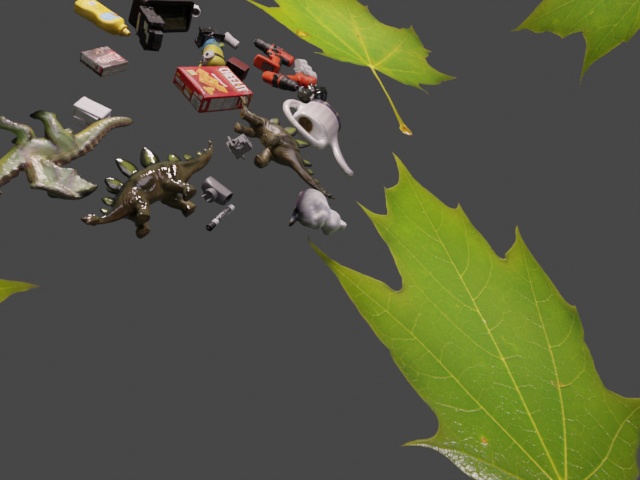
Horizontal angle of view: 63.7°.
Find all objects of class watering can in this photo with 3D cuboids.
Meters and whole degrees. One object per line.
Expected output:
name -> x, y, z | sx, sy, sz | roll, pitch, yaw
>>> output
watering can -> 0.014, -0.377, 1.830 | 0.346, 0.102, 0.229 | 44, 37, -7

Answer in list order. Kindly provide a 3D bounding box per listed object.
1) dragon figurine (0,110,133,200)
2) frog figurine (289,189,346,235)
dragon figurine -> -0.603, -0.185, 1.204 | 0.414, 0.119, 0.246 | -18, 67, -34
frog figurine -> 0.005, -0.075, 1.484 | 0.159, 0.121, 0.139 | 17, 20, -1
